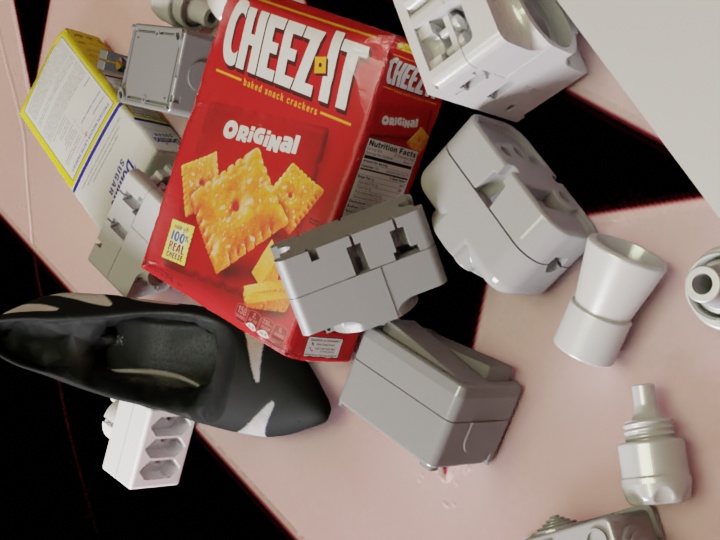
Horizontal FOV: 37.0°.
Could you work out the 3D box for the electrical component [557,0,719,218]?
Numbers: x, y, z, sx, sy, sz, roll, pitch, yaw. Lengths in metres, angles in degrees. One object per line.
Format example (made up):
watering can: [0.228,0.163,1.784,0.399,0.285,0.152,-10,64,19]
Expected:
electrical component: [0.179,-0.126,0.532,0.105,0.060,0.186,-44,59,29]

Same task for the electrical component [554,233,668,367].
electrical component: [0.131,0.018,0.575,0.044,0.044,0.065,35,113,38]

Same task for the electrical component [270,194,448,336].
electrical component: [0.000,0.000,0.632,0.050,0.089,0.055,-121,11,-74]

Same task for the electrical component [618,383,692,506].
electrical component: [0.150,0.089,0.555,0.035,0.035,0.061,-16,73,39]

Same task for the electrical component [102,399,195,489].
electrical component: [-0.172,0.121,0.826,0.077,0.047,0.065,23,101,40]

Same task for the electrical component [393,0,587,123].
electrical component: [0.065,-0.171,0.617,0.062,0.089,0.150,-32,66,35]

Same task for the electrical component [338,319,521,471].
electrical component: [0.038,0.067,0.637,0.096,0.062,0.061,31,106,39]

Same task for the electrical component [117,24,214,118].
electrical component: [-0.137,-0.149,0.817,0.096,0.061,0.061,19,99,49]

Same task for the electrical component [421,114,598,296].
electrical component: [0.081,-0.034,0.614,0.059,0.054,0.095,-48,57,27]

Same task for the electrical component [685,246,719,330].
electrical component: [0.178,0.009,0.518,0.048,0.062,0.048,-5,83,41]

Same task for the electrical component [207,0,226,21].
electrical component: [-0.077,-0.207,0.778,0.078,0.040,0.040,-37,63,33]

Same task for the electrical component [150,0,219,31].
electrical component: [-0.130,-0.203,0.823,0.062,0.043,0.043,36,109,36]

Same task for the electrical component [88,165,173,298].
electrical component: [-0.157,-0.026,0.815,0.056,0.050,0.089,42,119,20]

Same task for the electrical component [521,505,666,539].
electrical component: [0.119,0.177,0.564,0.100,0.048,0.099,-28,68,37]
